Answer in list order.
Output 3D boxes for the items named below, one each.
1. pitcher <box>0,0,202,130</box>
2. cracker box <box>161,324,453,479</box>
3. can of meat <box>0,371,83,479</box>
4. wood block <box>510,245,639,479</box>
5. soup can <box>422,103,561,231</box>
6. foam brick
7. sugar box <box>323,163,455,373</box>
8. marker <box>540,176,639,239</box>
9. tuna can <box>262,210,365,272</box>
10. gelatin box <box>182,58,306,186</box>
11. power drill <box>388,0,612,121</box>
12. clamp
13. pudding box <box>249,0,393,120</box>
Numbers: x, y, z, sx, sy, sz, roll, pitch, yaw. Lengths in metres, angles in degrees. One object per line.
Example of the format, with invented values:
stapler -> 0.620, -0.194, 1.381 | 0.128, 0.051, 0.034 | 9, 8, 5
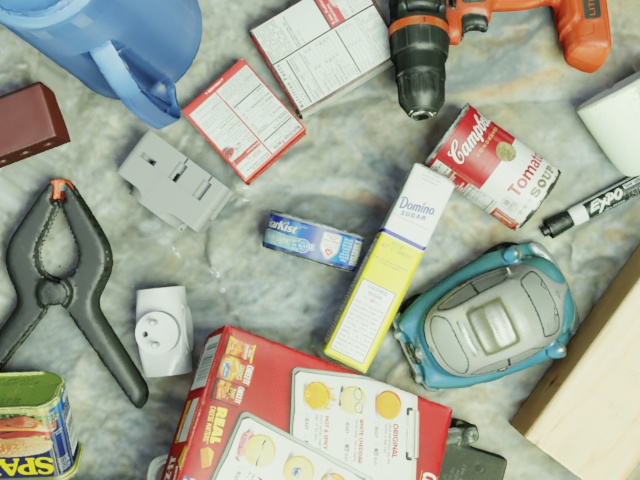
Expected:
pitcher -> -0.180, -0.186, 0.855 | 0.149, 0.242, 0.145 | 21, 91, 7
cracker box -> -0.014, 0.184, 0.866 | 0.213, 0.072, 0.164 | 22, 68, -17
can of meat -> -0.263, 0.162, 0.920 | 0.102, 0.057, 0.084 | -3, 120, 1
wood block -> 0.264, 0.106, 0.914 | 0.090, 0.091, 0.206 | 36, 89, 3
soup can -> 0.150, -0.063, 0.932 | 0.102, 0.068, 0.068 | 36, 89, 1
foam brick -> -0.270, -0.100, 0.949 | 0.078, 0.053, 0.051 | -20, 88, 1
sugar box -> 0.059, 0.024, 0.919 | 0.048, 0.093, 0.176 | 28, 89, 1
marker -> 0.253, -0.034, 0.954 | 0.121, 0.020, 0.020 | -27, 88, 0
tuna can -> -0.006, 0.001, 0.924 | 0.086, 0.086, 0.034 | 16, 90, 1
gelatin box -> -0.067, -0.105, 0.957 | 0.073, 0.030, 0.089 | -42, 89, -2
power drill -> 0.151, -0.186, 0.917 | 0.187, 0.057, 0.184 | 2, 72, -7
clamp -> -0.223, 0.053, 0.951 | 0.164, 0.036, 0.210 | 9, 92, 0
pudding box -> 0.007, -0.174, 0.954 | 0.113, 0.039, 0.090 | -31, 89, 2
